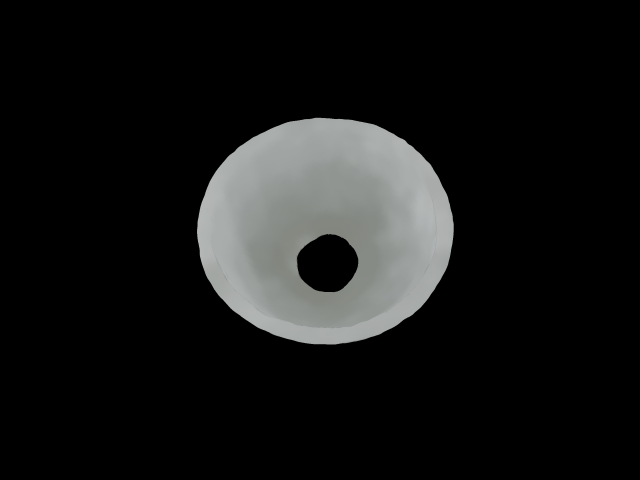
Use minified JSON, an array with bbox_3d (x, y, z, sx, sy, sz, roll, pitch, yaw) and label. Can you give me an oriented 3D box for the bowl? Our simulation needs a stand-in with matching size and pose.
[{"bbox_3d":[0.004,0.001,0.400,0.167,0.075,0.167,0,63,0],"label":"bowl"}]
